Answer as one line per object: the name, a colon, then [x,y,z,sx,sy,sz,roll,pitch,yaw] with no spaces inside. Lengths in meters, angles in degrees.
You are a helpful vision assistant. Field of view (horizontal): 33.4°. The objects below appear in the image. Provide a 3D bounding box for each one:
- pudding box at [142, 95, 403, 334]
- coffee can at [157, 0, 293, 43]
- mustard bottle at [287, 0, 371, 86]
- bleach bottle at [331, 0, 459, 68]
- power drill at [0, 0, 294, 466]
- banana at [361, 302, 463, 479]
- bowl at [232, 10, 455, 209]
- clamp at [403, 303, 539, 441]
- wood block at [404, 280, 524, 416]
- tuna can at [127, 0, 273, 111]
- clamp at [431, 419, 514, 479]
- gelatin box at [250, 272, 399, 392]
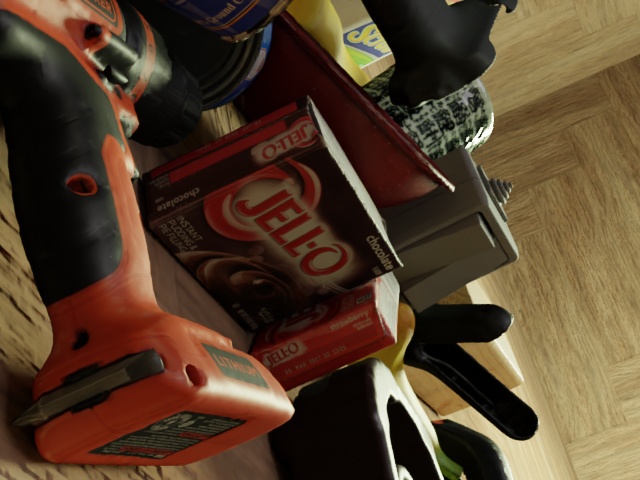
pudding box: [-0.021,-0.009,0.523,0.113,0.090,0.039,53,17,-52]
coffee can: [-0.071,-0.153,0.410,0.140,0.103,0.103,24,35,-30]
mustard bottle: [-0.009,-0.107,0.766,0.191,0.096,0.058,52,48,-55]
bleach bottle: [0.059,-0.192,0.843,0.102,0.251,0.068,38,31,-67]
power drill: [-0.072,-0.014,0.387,0.188,0.057,0.184,67,14,18]
banana: [0.051,0.094,0.709,0.037,0.070,0.197,-62,148,-30]
bowl: [0.000,-0.068,0.592,0.162,0.055,0.162,45,8,-8]
clamp: [0.070,0.058,0.707,0.172,0.039,0.120,28,-35,32]
wood block: [0.110,0.081,0.959,0.206,0.090,0.091,46,22,-60]
tuna can: [-0.066,-0.104,0.514,0.033,0.086,0.086,-43,109,-80]
clamp: [0.120,0.216,0.761,0.210,0.036,0.165,52,-44,49]
gelatin box: [0.004,0.043,0.582,0.030,0.073,0.089,63,13,-13]
